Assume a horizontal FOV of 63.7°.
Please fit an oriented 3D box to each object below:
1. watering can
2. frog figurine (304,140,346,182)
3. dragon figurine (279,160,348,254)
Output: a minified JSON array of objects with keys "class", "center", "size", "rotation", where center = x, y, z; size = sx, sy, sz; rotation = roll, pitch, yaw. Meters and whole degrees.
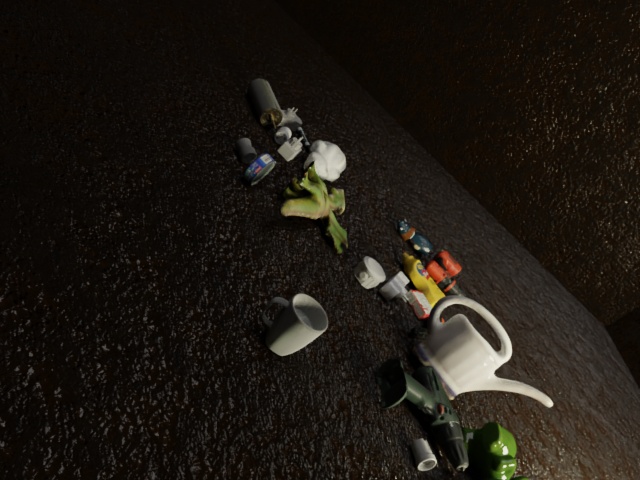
[{"class":"watering can","center":[0.375,0.305,1.251],"size":[0.350,0.223,0.103],"rotation":[53,7,12]},{"class":"frog figurine","center":[0.010,-0.250,1.616],"size":[0.138,0.122,0.160],"rotation":[70,16,5]},{"class":"dragon figurine","center":[0.004,-0.069,1.368],"size":[0.241,0.121,0.418],"rotation":[49,25,-14]}]
